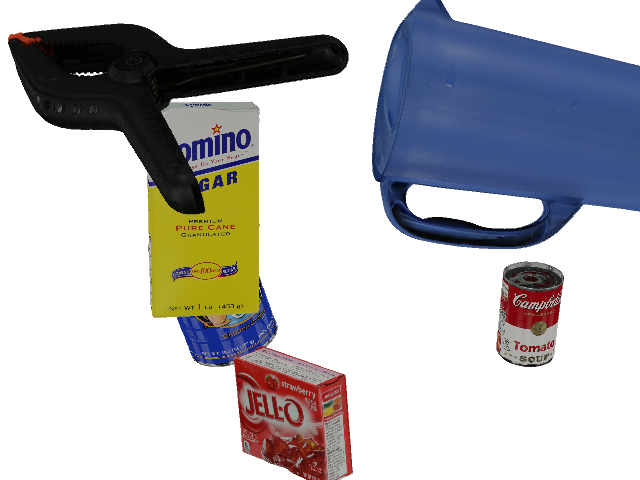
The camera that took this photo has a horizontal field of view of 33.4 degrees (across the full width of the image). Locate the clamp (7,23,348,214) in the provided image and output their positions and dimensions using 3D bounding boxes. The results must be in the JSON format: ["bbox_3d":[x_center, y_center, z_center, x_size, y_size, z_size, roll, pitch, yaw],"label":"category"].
[{"bbox_3d":[-0.098,-0.097,0.644,0.210,0.036,0.164,23,49,31],"label":"clamp"}]

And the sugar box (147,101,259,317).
[{"bbox_3d":[-0.098,-0.026,0.893,0.093,0.176,0.048,-3,16,-11],"label":"sugar box"}]

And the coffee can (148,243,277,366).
[{"bbox_3d":[-0.115,0.051,1.160,0.103,0.140,0.103,-14,27,7],"label":"coffee can"}]

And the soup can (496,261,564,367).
[{"bbox_3d":[0.238,0.084,1.217,0.068,0.102,0.068,1,25,0],"label":"soup can"}]

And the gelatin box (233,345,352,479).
[{"bbox_3d":[-0.020,0.119,0.727,0.030,0.073,0.089,-18,21,-41],"label":"gelatin box"}]

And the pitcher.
[{"bbox_3d":[0.163,-0.081,0.824,0.242,0.149,0.145,10,43,-5],"label":"pitcher"}]
